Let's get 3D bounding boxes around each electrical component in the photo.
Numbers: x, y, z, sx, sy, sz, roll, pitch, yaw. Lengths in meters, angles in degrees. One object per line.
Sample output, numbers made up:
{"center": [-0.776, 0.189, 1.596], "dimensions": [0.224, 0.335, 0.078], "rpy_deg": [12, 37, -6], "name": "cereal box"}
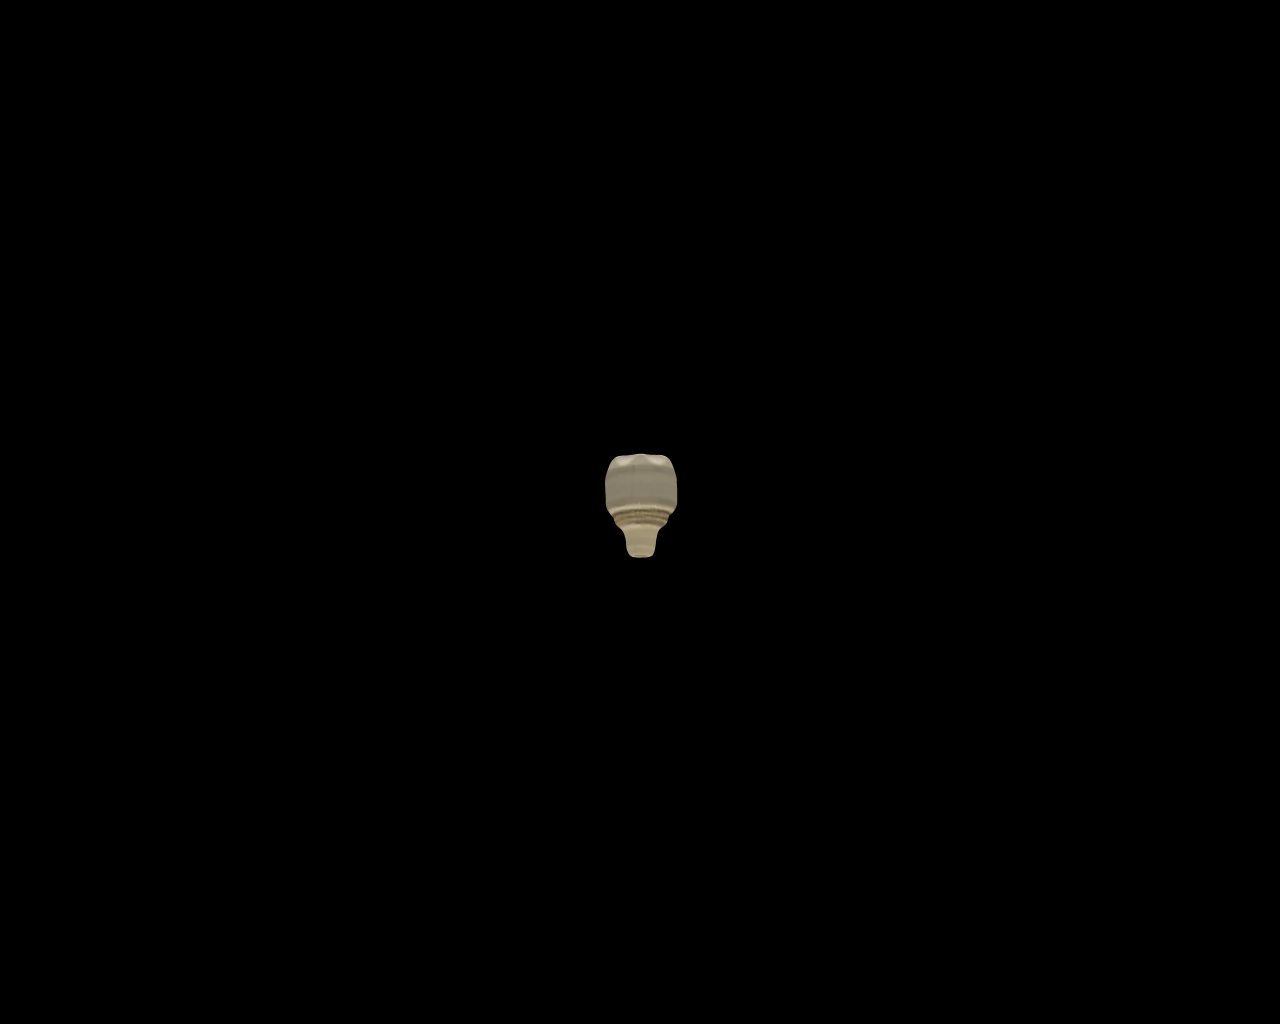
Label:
{"center": [0.001, -0.003, 0.650], "dimensions": [0.043, 0.062, 0.043], "rpy_deg": [0, -12, 0], "name": "electrical component"}
